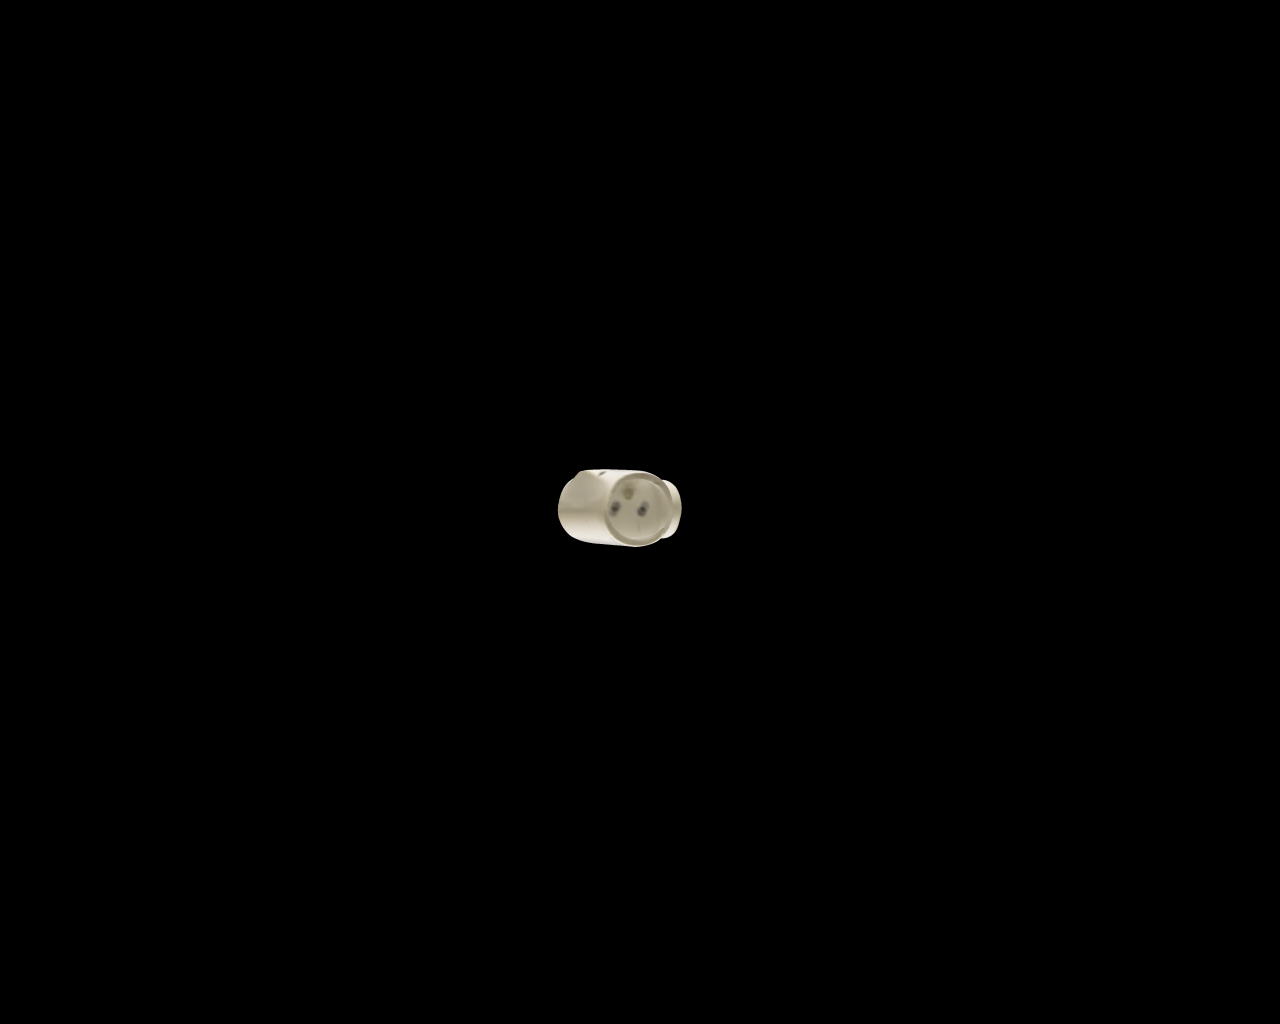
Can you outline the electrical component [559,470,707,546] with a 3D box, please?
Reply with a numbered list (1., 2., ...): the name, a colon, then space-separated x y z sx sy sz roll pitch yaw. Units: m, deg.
1. electrical component: 0.001 -0.003 0.650 0.079 0.043 0.077 0 0 -24
